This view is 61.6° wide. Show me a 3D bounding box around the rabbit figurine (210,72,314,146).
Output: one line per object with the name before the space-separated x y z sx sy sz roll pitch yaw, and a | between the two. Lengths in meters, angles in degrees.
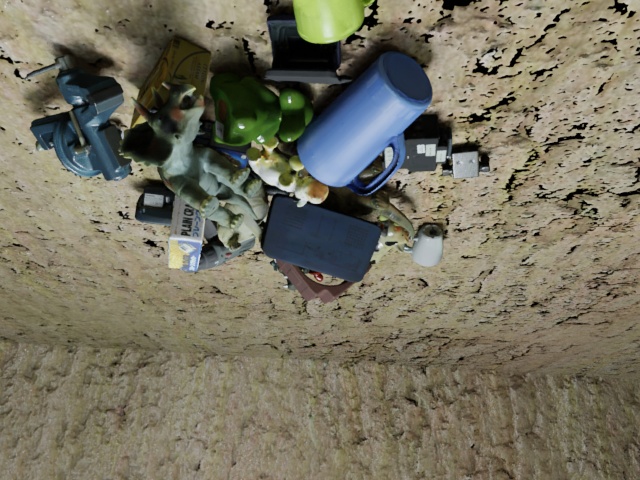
rabbit figurine | -0.081 -0.221 0.896 0.170 0.121 0.159 -12 -161 -28

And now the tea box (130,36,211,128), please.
tea box | -0.251 -0.241 0.891 0.068 0.098 0.170 20 152 -32

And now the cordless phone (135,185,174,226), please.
cordless phone | -0.364 -0.069 1.313 0.147 0.088 0.184 6 174 -7

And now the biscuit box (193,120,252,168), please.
biscuit box | -0.236 -0.192 1.038 0.203 0.059 0.062 10 154 -13

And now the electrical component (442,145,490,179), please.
electrical component | 0.290 -0.155 1.083 0.102 0.045 0.078 -9 125 18

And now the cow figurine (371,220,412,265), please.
cow figurine | 0.158 0.005 1.392 0.127 0.085 0.195 15 151 -10

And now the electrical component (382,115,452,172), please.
electrical component | 0.182 -0.180 1.021 0.134 0.058 0.114 -1 157 7

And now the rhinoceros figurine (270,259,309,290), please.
rhinoceros figurine | -0.076 0.035 1.368 0.112 0.190 0.073 -12 155 -14

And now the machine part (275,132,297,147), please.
machine part | -0.093 -0.215 1.001 0.139 0.039 0.084 13 145 -15

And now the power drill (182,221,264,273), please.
power drill | -0.211 0.006 1.339 0.207 0.086 0.232 -37 175 32

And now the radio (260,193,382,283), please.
radio | -0.002 -0.003 1.103 0.230 0.131 0.073 17 -177 -9

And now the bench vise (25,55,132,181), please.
bench vise | -0.436 -0.201 0.941 0.241 0.129 0.223 -2 131 32

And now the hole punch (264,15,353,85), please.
hole punch | -0.023 -0.282 0.811 0.142 0.092 0.116 0 -172 4

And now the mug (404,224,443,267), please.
mug | 0.272 0.005 1.397 0.110 0.081 0.107 8 144 5

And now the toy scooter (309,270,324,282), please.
toy scooter | -0.018 0.014 1.187 0.183 0.135 0.075 26 161 -32

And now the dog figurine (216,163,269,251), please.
dog figurine | -0.180 -0.087 1.166 0.172 0.121 0.190 -13 111 17

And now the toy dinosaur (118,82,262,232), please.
toy dinosaur | -0.212 -0.113 0.915 0.192 0.131 0.404 38 170 7

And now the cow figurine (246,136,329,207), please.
cow figurine | -0.059 -0.116 1.012 0.167 0.068 0.098 39 164 8

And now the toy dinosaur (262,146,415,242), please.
toy dinosaur | 0.064 -0.101 1.161 0.471 0.105 0.199 27 155 -24

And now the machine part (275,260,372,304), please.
machine part | 0.009 0.036 1.300 0.201 0.201 0.087 51 157 4
